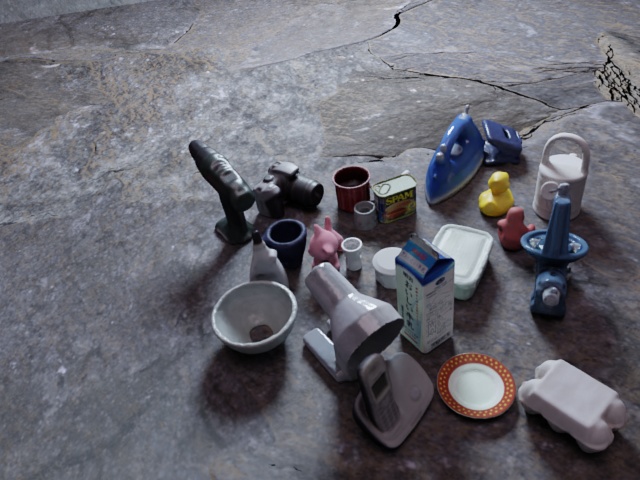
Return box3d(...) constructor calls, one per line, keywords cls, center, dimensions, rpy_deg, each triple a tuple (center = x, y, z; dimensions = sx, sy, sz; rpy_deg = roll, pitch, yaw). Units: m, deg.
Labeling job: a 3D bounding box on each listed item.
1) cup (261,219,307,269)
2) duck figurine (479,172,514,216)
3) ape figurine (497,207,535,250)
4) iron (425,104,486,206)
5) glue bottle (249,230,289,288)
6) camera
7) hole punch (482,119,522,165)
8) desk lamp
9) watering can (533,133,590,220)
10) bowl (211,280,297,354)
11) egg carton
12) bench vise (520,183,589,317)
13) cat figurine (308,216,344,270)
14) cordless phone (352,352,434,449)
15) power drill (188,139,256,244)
box3d(cls="cup", center=(-0.080, 0.020, 1.237), dimensions=(0.118, 0.095, 0.091), rpy_deg=(-17, 42, -8))
box3d(cls="duck figurine", center=(0.403, -0.112, 1.303), dimensions=(0.077, 0.086, 0.105), rpy_deg=(18, 48, 28))
box3d(cls="ape figurine", center=(0.411, -0.030, 1.207), dimensions=(0.077, 0.092, 0.076), rpy_deg=(26, 52, 33))
box3d(cls="iron", center=(0.318, -0.212, 1.388), dimensions=(0.118, 0.142, 0.259), rpy_deg=(16, 47, 26))
box3d(cls="glue bottle", center=(-0.112, 0.048, 1.153), dimensions=(0.078, 0.173, 0.037), rpy_deg=(-7, 42, 2))
box3d(cls="camera", center=(-0.071, -0.125, 1.393), dimensions=(0.136, 0.101, 0.143), rpy_deg=(21, 50, 30))
box3d(cls="hole punch", center=(0.458, -0.253, 1.447), dimensions=(0.101, 0.091, 0.108), rpy_deg=(-4, 42, 6))
box3d(cls="desk lamp", center=(0.044, 0.150, 0.980), dimensions=(0.118, 0.214, 0.202), rpy_deg=(-30, 46, -22))
box3d(cls="watering can", center=(0.521, -0.137, 1.229), dimensions=(0.100, 0.194, 0.173), rpy_deg=(3, 43, 14))
box3d(cls="bowl", center=(-0.120, 0.160, 1.103), dimensions=(0.167, 0.075, 0.167), rpy_deg=(-5, 42, 5))
box3d(cls="egg carton", center=(0.397, 0.259, 0.903), dimensions=(0.107, 0.069, 0.149), rpy_deg=(-36, 48, -27))
box3d(cls="bench vise", center=(0.442, 0.020, 1.048), dimensions=(0.121, 0.220, 0.207), rpy_deg=(-5, 42, 5))
box3d(cls="cat figurine", center=(0.011, 0.004, 1.221), dimensions=(0.067, 0.118, 0.128), rpy_deg=(1, 43, 12))
box3d(cls="cordless phone", center=(0.113, 0.225, 0.906), dimensions=(0.093, 0.185, 0.148), rpy_deg=(22, 50, 30))
box3d(cls="power drill", center=(-0.219, -0.103, 1.313), dimensions=(0.076, 0.209, 0.228), rpy_deg=(-31, 46, -23))
